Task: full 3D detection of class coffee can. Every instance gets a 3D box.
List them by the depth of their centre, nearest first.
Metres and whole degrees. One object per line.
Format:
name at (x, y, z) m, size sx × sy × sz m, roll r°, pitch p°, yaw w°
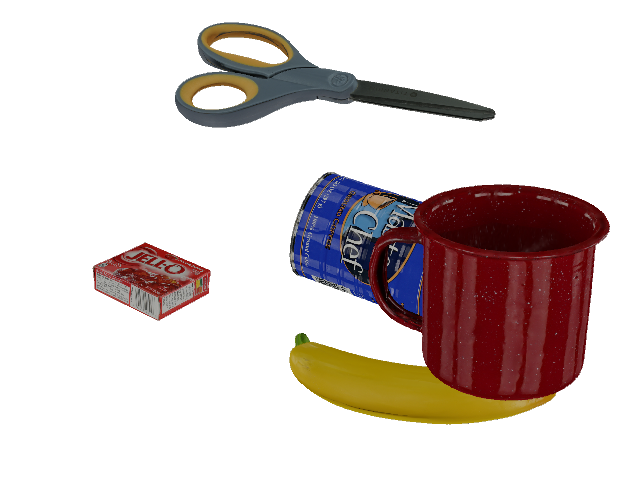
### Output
coffee can at (0.058, 0.007, 0.964) m, size 0.140 × 0.103 × 0.102 m, roll 19°, pitch 7°, yaw 22°

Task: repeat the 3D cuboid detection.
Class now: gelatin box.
gelatin box at (-0.163, 0.037, 1.032) m, size 0.089 × 0.030 × 0.073 m, roll 22°, pitch 30°, yaw 30°

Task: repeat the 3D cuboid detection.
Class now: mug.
mug at (0.080, 0.024, 0.532) m, size 0.117 × 0.081 × 0.093 m, roll 6°, pitch 24°, yaw 17°

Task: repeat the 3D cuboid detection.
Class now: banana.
banana at (0.054, 0.093, 0.719) m, size 0.198 × 0.037 × 0.069 m, roll 10°, pitch 35°, yaw 26°

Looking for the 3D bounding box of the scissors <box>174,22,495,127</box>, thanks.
scissors at (-0.005, -0.084, 0.651) m, size 0.202 × 0.096 × 0.016 m, roll 27°, pitch -31°, yaw 27°
